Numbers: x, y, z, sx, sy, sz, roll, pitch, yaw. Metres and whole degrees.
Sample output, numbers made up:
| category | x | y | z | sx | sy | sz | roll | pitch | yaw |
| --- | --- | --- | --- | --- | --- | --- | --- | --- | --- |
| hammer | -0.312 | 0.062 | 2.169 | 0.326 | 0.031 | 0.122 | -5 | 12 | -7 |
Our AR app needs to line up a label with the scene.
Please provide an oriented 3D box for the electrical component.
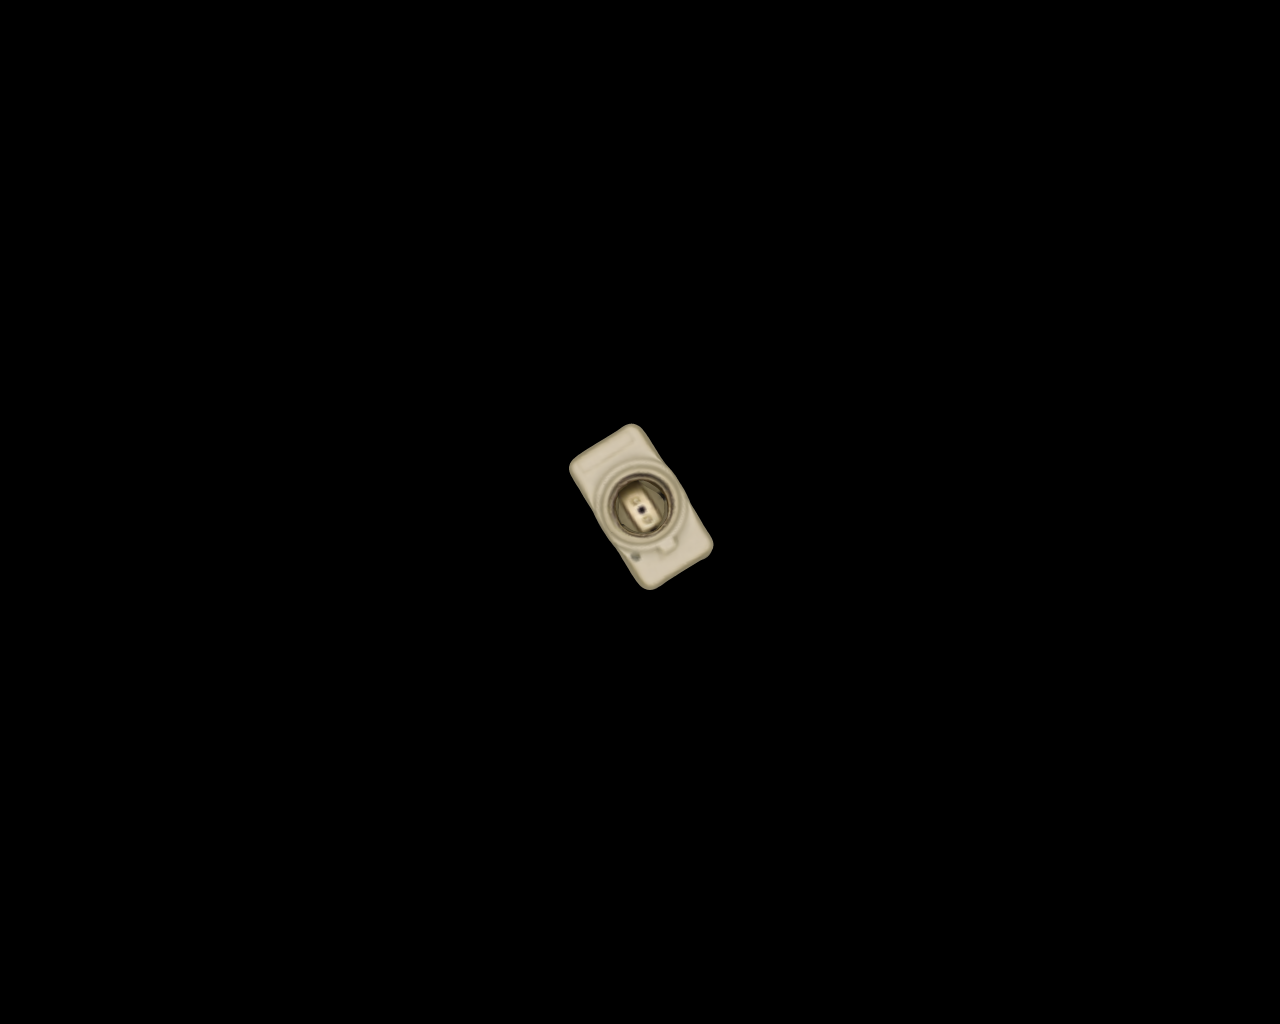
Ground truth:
| category | x | y | z | sx | sy | sz | roll | pitch | yaw |
| --- | --- | --- | --- | --- | --- | --- | --- | --- | --- |
| electrical component | 0.001 | -0.003 | 0.650 | 0.050 | 0.089 | 0.055 | -32 | -4 | -2 |
